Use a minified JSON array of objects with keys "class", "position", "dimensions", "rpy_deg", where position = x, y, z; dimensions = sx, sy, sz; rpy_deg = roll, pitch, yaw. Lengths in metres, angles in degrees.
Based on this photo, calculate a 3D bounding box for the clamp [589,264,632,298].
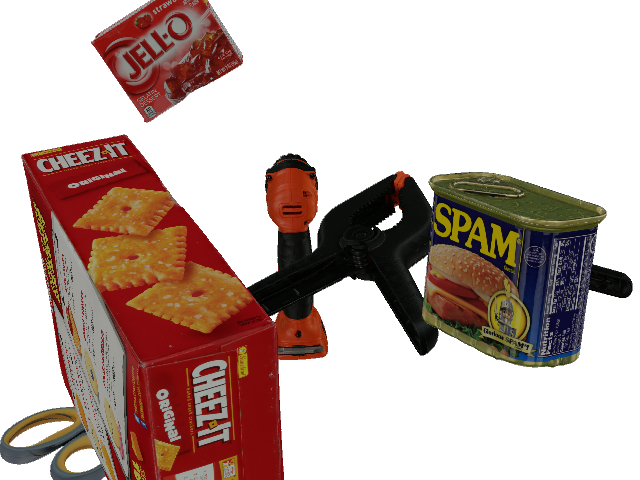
[{"class":"clamp","position":[0.226,0.026,1.068],"dimensions":[0.120,0.039,0.171],"rpy_deg":[-7,33,-15]}]

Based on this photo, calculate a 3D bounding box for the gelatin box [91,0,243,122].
[{"class":"gelatin box","position":[-0.113,-0.142,0.795],"dimensions":[0.089,0.073,0.030],"rpy_deg":[-30,20,9]}]

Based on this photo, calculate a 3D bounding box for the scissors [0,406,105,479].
[{"class":"scissors","position":[-0.152,0.141,0.849],"dimensions":[0.201,0.016,0.096],"rpy_deg":[-17,36,-36]}]

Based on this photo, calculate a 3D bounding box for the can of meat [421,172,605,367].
[{"class":"can of meat","position":[0.102,0.014,0.590],"dimensions":[0.057,0.084,0.102],"rpy_deg":[-7,20,-32]}]

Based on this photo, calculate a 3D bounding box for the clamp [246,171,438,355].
[{"class":"clamp","position":[0.022,0.013,0.797],"dimensions":[0.165,0.036,0.209],"rpy_deg":[0,33,18]}]

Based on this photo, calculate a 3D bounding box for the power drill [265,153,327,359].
[{"class":"power drill","position":[-0.027,0.013,1.069],"dimensions":[0.057,0.188,0.184],"rpy_deg":[-4,15,1]}]

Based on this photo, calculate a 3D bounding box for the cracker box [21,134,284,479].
[{"class":"cracker box","position":[-0.091,0.061,0.571],"dimensions":[0.072,0.164,0.214],"rpy_deg":[-15,35,-21]}]
